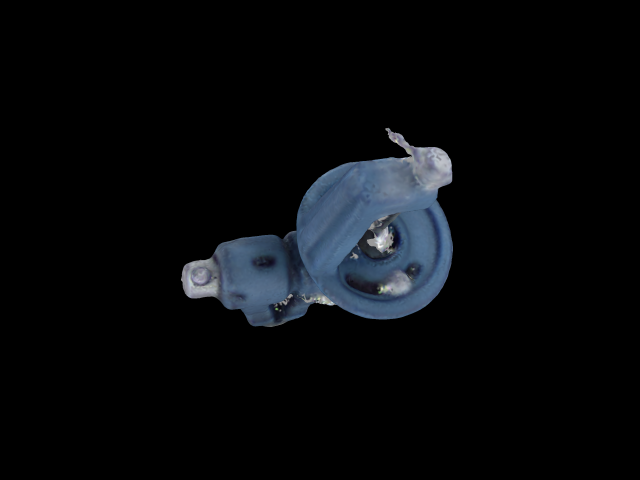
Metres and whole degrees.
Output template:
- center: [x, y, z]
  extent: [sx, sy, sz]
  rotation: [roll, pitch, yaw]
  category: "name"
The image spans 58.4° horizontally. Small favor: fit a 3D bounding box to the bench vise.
- center: [0.010, 0.011, 0.397]
  extent: [0.207, 0.220, 0.121]
  rotation: [-30, 76, -8]
  category: "bench vise"
